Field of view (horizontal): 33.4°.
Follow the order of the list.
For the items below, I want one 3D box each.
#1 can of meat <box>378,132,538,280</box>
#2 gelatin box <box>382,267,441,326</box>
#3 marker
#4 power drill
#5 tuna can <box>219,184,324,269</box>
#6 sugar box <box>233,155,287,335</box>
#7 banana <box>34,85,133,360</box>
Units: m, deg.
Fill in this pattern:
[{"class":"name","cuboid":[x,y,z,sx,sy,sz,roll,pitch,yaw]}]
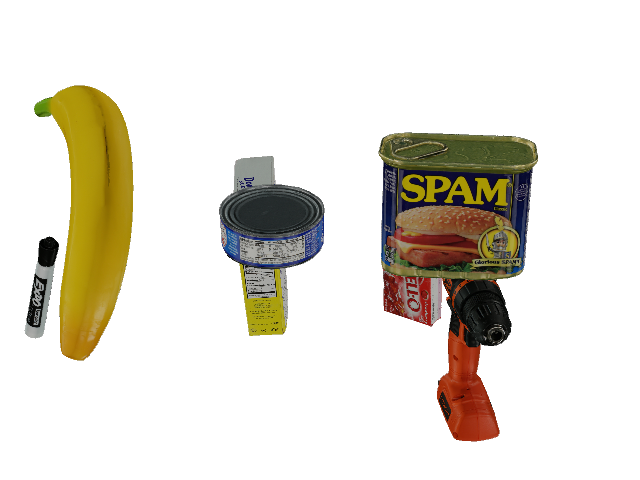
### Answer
[{"class":"can of meat","cuboid":[0.089,-0.022,0.709,0.102,0.084,0.057,3,25,7]},{"class":"gelatin box","cuboid":[0.116,0.057,1.355,0.073,0.089,0.030,17,33,34]},{"class":"marker","cuboid":[-0.272,0.046,1.043,0.020,0.121,0.020,13,35,-10]},{"class":"power drill","cuboid":[0.164,0.118,1.145,0.057,0.188,0.184,-2,24,-3]},{"class":"tuna can","cuboid":[-0.039,-0.012,0.871,0.086,0.034,0.086,0,31,0]},{"class":"sugar box","cuboid":[-0.062,0.008,1.092,0.048,0.093,0.176,-5,-44,2]},{"class":"banana","cuboid":[-0.136,-0.027,0.632,0.037,0.198,0.070,12,-43,-33]}]
